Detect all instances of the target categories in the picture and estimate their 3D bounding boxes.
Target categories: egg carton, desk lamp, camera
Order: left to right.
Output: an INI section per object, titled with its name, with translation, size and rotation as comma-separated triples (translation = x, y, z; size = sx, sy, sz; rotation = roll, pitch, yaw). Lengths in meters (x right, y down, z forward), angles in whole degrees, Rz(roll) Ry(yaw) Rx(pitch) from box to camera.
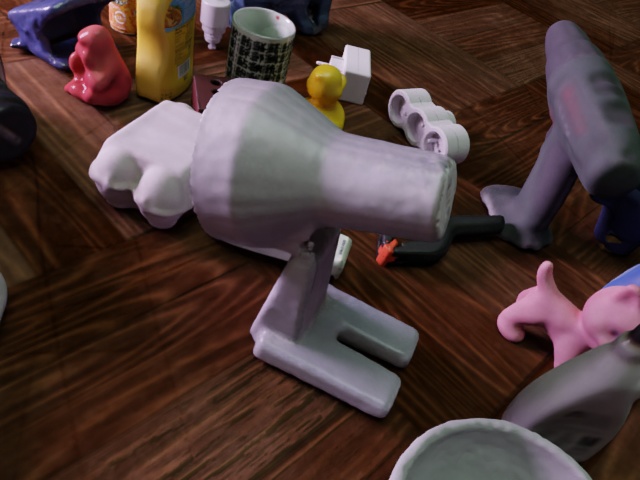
[camera]
translation = -0.354, -0.136, 0.547
size = 0.136, 0.101, 0.143
rotation = 36, 45, 19
[egg carton]
translation = -0.149, -0.079, 0.579
size = 0.107, 0.069, 0.150
rotation = 25, 43, 8
[desk lamp]
translation = 0.004, 0.002, 0.439
size = 0.203, 0.213, 0.118
rotation = 25, 43, 8

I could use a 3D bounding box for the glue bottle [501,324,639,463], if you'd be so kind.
[glue bottle]
translation = 0.204, 0.109, 0.424
size = 0.078, 0.173, 0.037
rotation = 12, 43, -6

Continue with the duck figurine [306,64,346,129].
[duck figurine]
translation = -0.002, -0.177, 0.719
size = 0.077, 0.086, 0.105
rotation = 34, 45, 17

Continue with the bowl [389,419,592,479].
[bowl]
translation = 0.110, 0.206, 0.364
size = 0.167, 0.075, 0.167
rotation = 10, 43, -9

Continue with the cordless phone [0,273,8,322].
[cordless phone]
translation = -0.266, 0.022, 0.348
size = 0.094, 0.185, 0.147
rotation = 5, 44, -13

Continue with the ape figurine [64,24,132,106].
[ape figurine]
translation = -0.255, -0.202, 0.656
size = 0.076, 0.092, 0.077
rotation = -1, 45, -19

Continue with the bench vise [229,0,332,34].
[bench vise]
translation = -0.048, -0.432, 0.871
size = 0.121, 0.220, 0.208
rotation = 39, 47, 22

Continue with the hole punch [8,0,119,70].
[hole punch]
translation = -0.321, -0.278, 0.714
size = 0.101, 0.091, 0.109
rotation = 31, 44, 14

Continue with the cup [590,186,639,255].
[cup]
translation = 0.359, -0.030, 0.679
size = 0.118, 0.095, 0.091
rotation = 6, 44, -12

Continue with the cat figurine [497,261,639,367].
[cat figurine]
translation = 0.246, 0.068, 0.521
size = 0.127, 0.118, 0.067
rotation = 37, 46, 20

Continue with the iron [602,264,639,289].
[iron]
translation = 0.409, 0.029, 0.599
size = 0.259, 0.141, 0.118
rotation = -23, 56, -36

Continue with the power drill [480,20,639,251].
[power drill]
translation = 0.260, -0.103, 0.638
size = 0.076, 0.208, 0.229
rotation = 6, 44, -12
